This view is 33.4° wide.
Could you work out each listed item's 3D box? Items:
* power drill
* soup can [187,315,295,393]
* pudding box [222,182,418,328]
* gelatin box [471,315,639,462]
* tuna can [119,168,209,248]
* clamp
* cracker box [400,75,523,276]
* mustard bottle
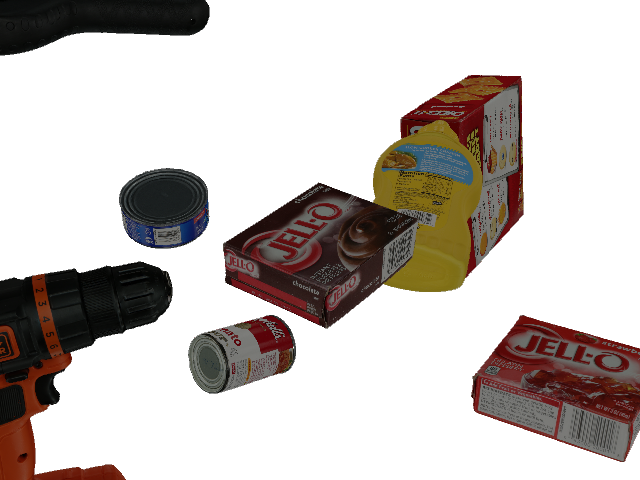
[{"bbox_3d":[-0.174,0.109,0.692,0.184,0.188,0.057,-12,26,-8],"label":"power drill"},{"bbox_3d":[-0.087,0.125,1.176,0.069,0.068,0.102,0,8,45],"label":"soup can"},{"bbox_3d":[0.001,0.007,0.745,0.090,0.039,0.113,23,36,30],"label":"pudding box"},{"bbox_3d":[0.139,0.079,0.598,0.089,0.030,0.073,16,31,26],"label":"gelatin box"},{"bbox_3d":[-0.151,-0.031,1.037,0.086,0.034,0.086,0,42,0],"label":"tuna can"},{"bbox_3d":[-0.165,-0.145,0.632,0.171,0.039,0.120,-11,31,-29],"label":"clamp"},{"bbox_3d":[0.152,-0.074,1.121,0.072,0.164,0.213,5,21,26],"label":"cracker box"},{"bbox_3d":[0.091,-0.042,0.933,0.096,0.058,0.191,9,45,10],"label":"mustard bottle"}]
